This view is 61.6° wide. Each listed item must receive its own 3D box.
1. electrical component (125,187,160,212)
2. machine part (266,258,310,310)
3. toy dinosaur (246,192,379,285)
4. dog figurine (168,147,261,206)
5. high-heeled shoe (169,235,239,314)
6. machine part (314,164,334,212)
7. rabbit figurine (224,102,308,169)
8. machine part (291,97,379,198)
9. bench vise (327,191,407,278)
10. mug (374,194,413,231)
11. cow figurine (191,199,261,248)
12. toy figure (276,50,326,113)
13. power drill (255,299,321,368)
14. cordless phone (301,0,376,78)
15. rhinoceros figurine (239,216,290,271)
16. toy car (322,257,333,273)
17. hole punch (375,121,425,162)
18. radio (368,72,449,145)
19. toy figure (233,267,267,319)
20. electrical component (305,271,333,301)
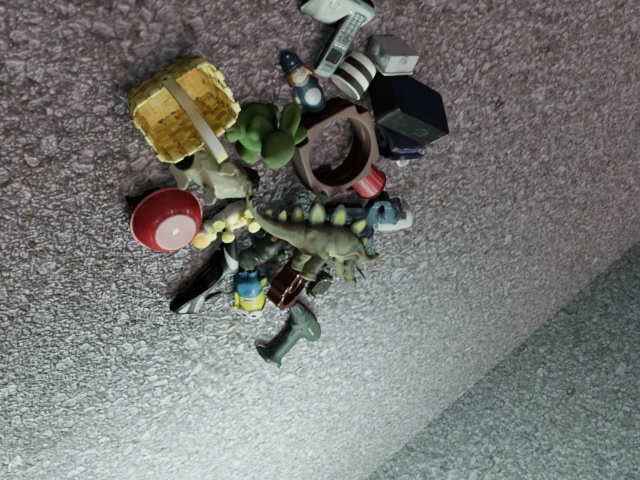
[{"bbox_3d":[-0.351,-0.071,1.156,0.119,0.048,0.074,-16,134,-26],"label":"electrical component"},{"bbox_3d":[-0.078,0.112,1.487,0.179,0.056,0.179,-49,166,-16],"label":"machine part"},{"bbox_3d":[-0.003,-0.004,1.323,0.471,0.105,0.198,11,99,-42],"label":"toy dinosaur"},{"bbox_3d":[-0.227,-0.151,1.166,0.121,0.172,0.190,-43,176,10],"label":"dog figurine"},{"bbox_3d":[-0.288,0.086,1.315,0.145,0.086,0.248,-12,138,-35],"label":"high-heeled shoe"},{"bbox_3d":[0.009,-0.131,1.406,0.084,0.039,0.138,-32,138,-21],"label":"machine part"},{"bbox_3d":[-0.101,-0.212,1.136,0.159,0.170,0.121,-33,140,-10],"label":"rabbit figurine"},{"bbox_3d":[0.030,-0.221,1.282,0.201,0.087,0.201,-32,128,-14],"label":"machine part"},{"bbox_3d":[0.128,-0.023,1.508,0.224,0.129,0.240,-6,123,-13],"label":"bench vise"},{"bbox_3d":[0.209,-0.076,1.590,0.107,0.081,0.109,-18,120,-13],"label":"mug"},{"bbox_3d":[-0.225,-0.045,1.257,0.167,0.098,0.068,-22,128,-3],"label":"cow figurine"},{"bbox_3d":[-0.036,-0.343,1.163,0.064,0.058,0.154,-59,141,-16],"label":"toy figure"},{"bbox_3d":[-0.101,0.291,1.670,0.207,0.086,0.231,-48,144,-5],"label":"power drill"},{"bbox_3d":[0.013,-0.433,1.105,0.146,0.089,0.184,6,125,-43],"label":"cordless phone"},{"bbox_3d":[-0.127,0.006,1.368,0.190,0.112,0.073,-40,121,-23],"label":"rhinoceros figurine"},{"bbox_3d":[0.011,0.027,1.539,0.089,0.053,0.202,-41,142,3],"label":"toy car"},{"bbox_3d":[0.203,-0.260,1.394,0.142,0.116,0.092,-8,122,-36],"label":"hole punch"},{"bbox_3d":[0.221,-0.324,1.320,0.229,0.131,0.073,9,155,-43],"label":"radio"},{"bbox_3d":[-0.185,0.135,1.450,0.089,0.082,0.179,-44,143,-43],"label":"toy figure"},{"bbox_3d":[-0.001,0.143,1.636,0.102,0.045,0.078,-46,139,4],"label":"electrical component"}]
